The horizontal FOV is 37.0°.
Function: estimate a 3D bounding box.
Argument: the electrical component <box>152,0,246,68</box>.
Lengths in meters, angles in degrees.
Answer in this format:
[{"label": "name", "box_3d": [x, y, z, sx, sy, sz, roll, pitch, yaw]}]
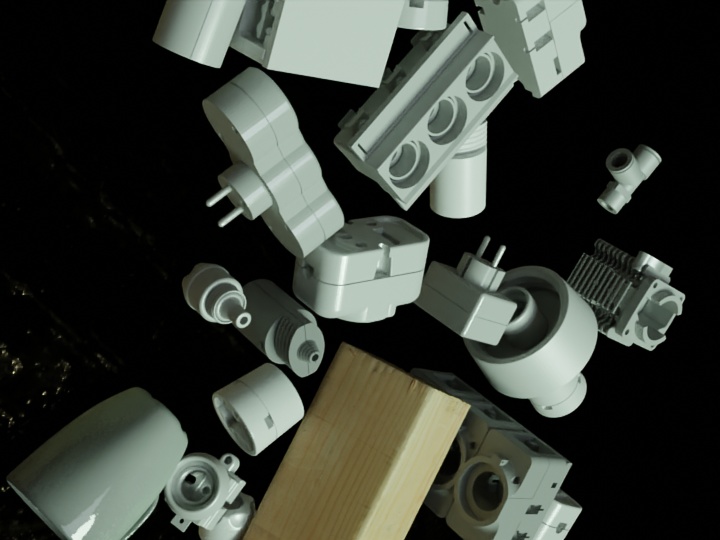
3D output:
[{"label": "electrical component", "box_3d": [-0.088, -0.166, 0.636, 0.043, 0.043, 0.081, 12, 107, -43]}]

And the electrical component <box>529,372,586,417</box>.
[{"label": "electrical component", "box_3d": [0.178, 0.102, 1.007, 0.055, 0.055, 0.047, -47, 131, -7]}]

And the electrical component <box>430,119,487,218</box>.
[{"label": "electrical component", "box_3d": [0.074, -0.085, 0.817, 0.043, 0.043, 0.081, -23, 128, -28]}]

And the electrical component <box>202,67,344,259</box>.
[{"label": "electrical component", "box_3d": [-0.069, -0.058, 0.710, 0.074, 0.052, 0.138, -39, 133, -14]}]

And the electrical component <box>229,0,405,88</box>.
[{"label": "electrical component", "box_3d": [-0.018, -0.198, 0.661, 0.089, 0.062, 0.150, 1, 114, -40]}]

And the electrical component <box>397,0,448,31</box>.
[{"label": "electrical component", "box_3d": [0.034, -0.188, 0.716, 0.055, 0.055, 0.047, -8, 116, -36]}]

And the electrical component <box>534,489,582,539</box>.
[{"label": "electrical component", "box_3d": [0.156, 0.225, 1.032, 0.054, 0.095, 0.059, 23, 100, -44]}]

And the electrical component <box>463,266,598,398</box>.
[{"label": "electrical component", "box_3d": [0.138, 0.046, 0.906, 0.108, 0.108, 0.060, -48, 129, -6]}]

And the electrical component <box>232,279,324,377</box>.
[{"label": "electrical component", "box_3d": [-0.054, 0.043, 0.762, 0.043, 0.081, 0.043, -20, 126, -30]}]

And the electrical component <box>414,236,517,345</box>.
[{"label": "electrical component", "box_3d": [0.093, 0.010, 0.874, 0.047, 0.066, 0.076, 17, 103, -44]}]

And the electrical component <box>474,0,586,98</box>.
[{"label": "electrical component", "box_3d": [0.129, -0.184, 0.798, 0.056, 0.050, 0.089, -39, 133, -14]}]

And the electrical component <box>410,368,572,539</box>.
[{"label": "electrical component", "box_3d": [0.086, 0.156, 0.895, 0.062, 0.150, 0.089, 13, 106, -44]}]

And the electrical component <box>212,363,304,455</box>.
[{"label": "electrical component", "box_3d": [-0.075, 0.102, 0.800, 0.047, 0.055, 0.055, -33, 132, -25]}]

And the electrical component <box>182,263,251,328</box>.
[{"label": "electrical component", "box_3d": [-0.094, 0.020, 0.729, 0.035, 0.061, 0.035, -20, 126, -30]}]

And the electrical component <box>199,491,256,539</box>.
[{"label": "electrical component", "box_3d": [-0.105, 0.205, 0.844, 0.043, 0.043, 0.062, -9, 121, -35]}]

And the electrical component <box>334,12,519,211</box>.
[{"label": "electrical component", "box_3d": [0.044, -0.115, 0.761, 0.121, 0.063, 0.078, -49, 135, -5]}]

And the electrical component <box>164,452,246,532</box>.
[{"label": "electrical component", "box_3d": [-0.117, 0.161, 0.793, 0.066, 0.048, 0.055, -53, 165, -11]}]

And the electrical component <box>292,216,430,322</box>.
[{"label": "electrical component", "box_3d": [0.000, 0.000, 0.800, 0.095, 0.054, 0.059, -10, 121, -35]}]
